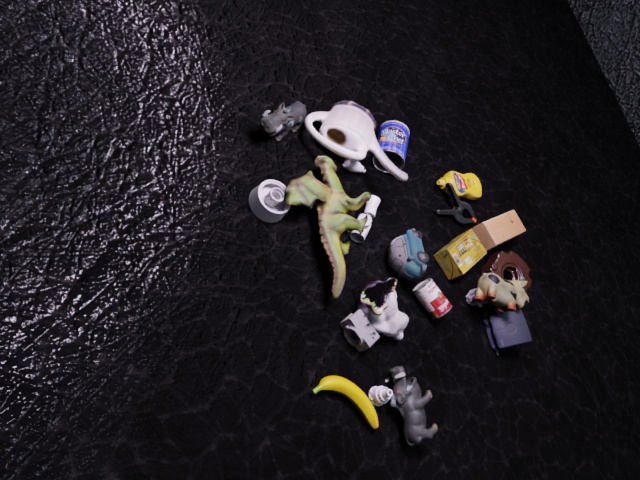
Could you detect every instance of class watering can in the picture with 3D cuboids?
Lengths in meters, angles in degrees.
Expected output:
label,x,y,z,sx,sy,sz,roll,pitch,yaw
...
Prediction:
label,x,y,z,sx,sy,sz,roll,pitch,yaw
watering can,0.120,-0.306,1.562,0.347,0.102,0.230,26,44,-4

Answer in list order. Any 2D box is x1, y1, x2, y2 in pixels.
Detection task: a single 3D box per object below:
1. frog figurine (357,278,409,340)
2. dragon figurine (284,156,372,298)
label,x,y,z,sx,sy,sz,roll,pitch,yaw
frog figurine,0.172,0.192,1.382,0.141,0.122,0.156,-76,151,-43
dragon figurine,0.004,-0.069,1.376,0.241,0.120,0.420,30,50,-18
